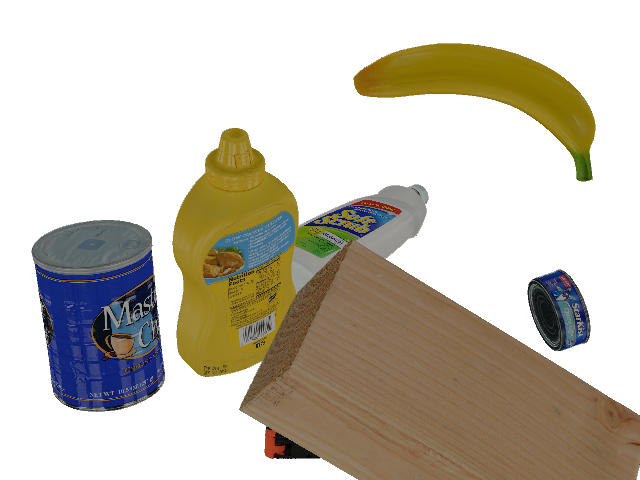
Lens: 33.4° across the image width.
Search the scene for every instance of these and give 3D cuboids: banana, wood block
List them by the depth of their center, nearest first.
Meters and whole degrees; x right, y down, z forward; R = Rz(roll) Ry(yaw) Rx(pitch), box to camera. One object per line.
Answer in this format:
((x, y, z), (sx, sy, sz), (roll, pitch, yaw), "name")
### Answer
((0.071, 0.101, 0.616), (0.206, 0.090, 0.090), (31, -32, -8), "wood block")
((0.125, -0.108, 0.787), (0.197, 0.069, 0.037), (20, -3, -7), "banana")

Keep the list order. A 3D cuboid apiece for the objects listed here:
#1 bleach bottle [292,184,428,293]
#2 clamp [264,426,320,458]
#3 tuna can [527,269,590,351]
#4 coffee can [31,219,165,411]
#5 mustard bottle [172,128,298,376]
((0.038, -0.007, 1.252), (0.103, 0.068, 0.250), (24, 40, 32), "bleach bottle")
((0.047, 0.140, 0.922), (0.209, 0.036, 0.165), (-26, 43, -36), "clamp")
((0.261, 0.077, 1.174), (0.033, 0.086, 0.086), (-18, 3, -9), "tuna can")
((-0.195, 0.065, 0.949), (0.103, 0.140, 0.103), (-2, 24, 1), "coffee can")
((-0.060, 0.005, 0.768), (0.096, 0.192, 0.058), (-23, 45, -29), "mustard bottle")
